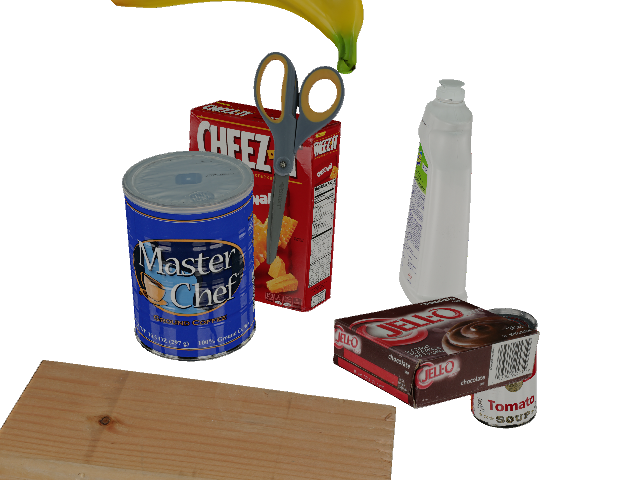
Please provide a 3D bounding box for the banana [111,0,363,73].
[{"bbox_3d":[-0.045,-0.156,0.659,0.198,0.069,0.037,21,-33,32],"label":"banana"}]

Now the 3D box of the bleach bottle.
[{"bbox_3d":[0.136,-0.053,1.199,0.068,0.251,0.102,-1,24,-12],"label":"bleach bottle"}]

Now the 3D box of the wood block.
[{"bbox_3d":[-0.066,0.138,0.592,0.206,0.090,0.090,7,29,4],"label":"wood block"}]

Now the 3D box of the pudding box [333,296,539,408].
[{"bbox_3d":[0.078,0.074,0.733,0.113,0.039,0.090,-6,18,-35],"label":"pudding box"}]

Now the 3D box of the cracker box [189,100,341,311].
[{"bbox_3d":[-0.069,-0.039,1.216,0.164,0.214,0.072,13,22,26],"label":"cracker box"}]

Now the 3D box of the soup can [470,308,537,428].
[{"bbox_3d":[0.184,0.128,1.075,0.068,0.102,0.068,-4,22,1],"label":"soup can"}]

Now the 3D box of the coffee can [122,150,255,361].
[{"bbox_3d":[-0.104,0.011,0.865,0.103,0.140,0.103,1,29,-1],"label":"coffee can"}]

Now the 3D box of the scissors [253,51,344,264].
[{"bbox_3d":[-0.017,-0.082,1.026,0.096,0.202,0.016,-7,1,1],"label":"scissors"}]
